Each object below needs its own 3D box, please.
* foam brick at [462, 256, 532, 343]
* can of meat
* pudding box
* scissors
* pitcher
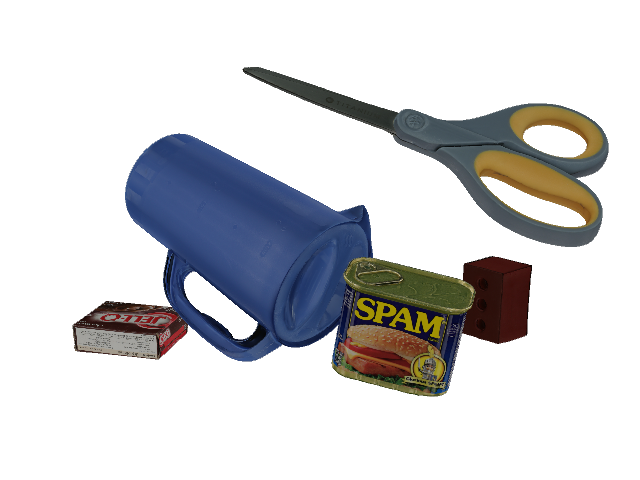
[{"bbox_3d":[0.181,0.061,1.104,0.051,0.078,0.053,-13,20,-43],"label":"foam brick"},{"bbox_3d":[0.063,0.070,0.844,0.102,0.084,0.057,14,24,9],"label":"can of meat"},{"bbox_3d":[-0.229,0.107,1.290,0.114,0.039,0.090,2,15,15],"label":"pudding box"},{"bbox_3d":[0.066,-0.066,0.565,0.202,0.016,0.096,34,56,18],"label":"scissors"},{"bbox_3d":[-0.084,-0.002,1.034,0.243,0.145,0.148,32,33,33],"label":"pitcher"}]
